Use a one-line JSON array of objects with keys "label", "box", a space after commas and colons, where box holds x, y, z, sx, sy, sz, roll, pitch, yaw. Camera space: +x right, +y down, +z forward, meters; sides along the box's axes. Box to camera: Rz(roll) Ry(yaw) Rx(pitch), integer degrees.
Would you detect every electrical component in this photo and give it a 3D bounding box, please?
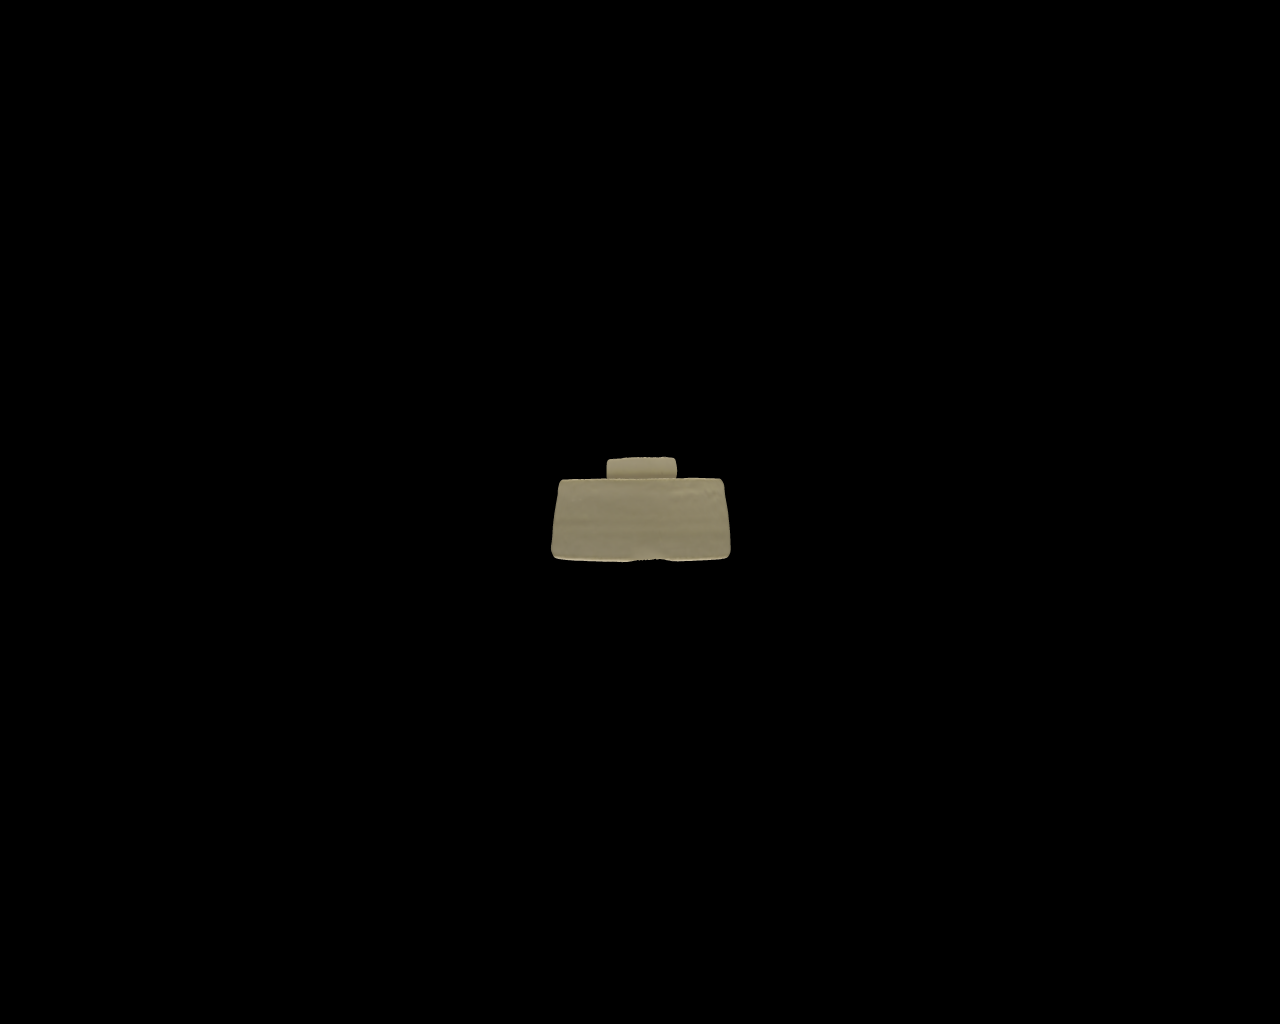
[{"label": "electrical component", "box": [0.001, -0.003, 0.650, 0.108, 0.060, 0.108, 0, 0, 0]}]
